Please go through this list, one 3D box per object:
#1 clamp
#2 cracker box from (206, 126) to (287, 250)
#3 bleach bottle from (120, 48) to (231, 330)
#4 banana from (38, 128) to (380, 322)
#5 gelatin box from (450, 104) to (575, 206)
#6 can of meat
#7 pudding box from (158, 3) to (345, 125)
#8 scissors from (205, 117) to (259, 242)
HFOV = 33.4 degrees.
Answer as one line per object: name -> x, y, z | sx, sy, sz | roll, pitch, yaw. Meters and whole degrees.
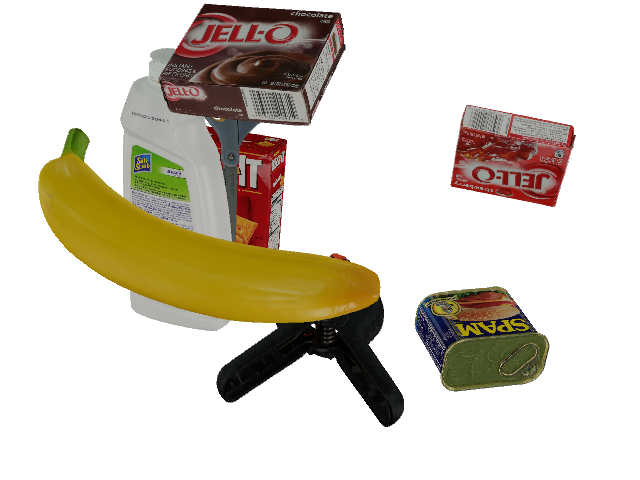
clamp -> 0.011, 0.067, 0.738 | 0.120, 0.039, 0.171 | 18, 35, 8
cracker box -> -0.139, -0.041, 1.462 | 0.164, 0.214, 0.072 | 10, 24, 12
bleach bottle -> -0.122, -0.044, 0.933 | 0.103, 0.251, 0.068 | 11, 33, 12
banana -> -0.069, -0.001, 0.513 | 0.198, 0.069, 0.037 | 27, -28, 21
gelatin box -> 0.154, -0.067, 0.862 | 0.089, 0.030, 0.073 | 13, -36, 9
can of meat -> 0.146, 0.088, 0.989 | 0.102, 0.057, 0.084 | -4, 31, -15
pudding box -> -0.048, -0.129, 0.773 | 0.114, 0.090, 0.039 | 9, -39, 17
scissors -> -0.082, -0.101, 1.166 | 0.096, 0.202, 0.016 | -15, -3, -17
